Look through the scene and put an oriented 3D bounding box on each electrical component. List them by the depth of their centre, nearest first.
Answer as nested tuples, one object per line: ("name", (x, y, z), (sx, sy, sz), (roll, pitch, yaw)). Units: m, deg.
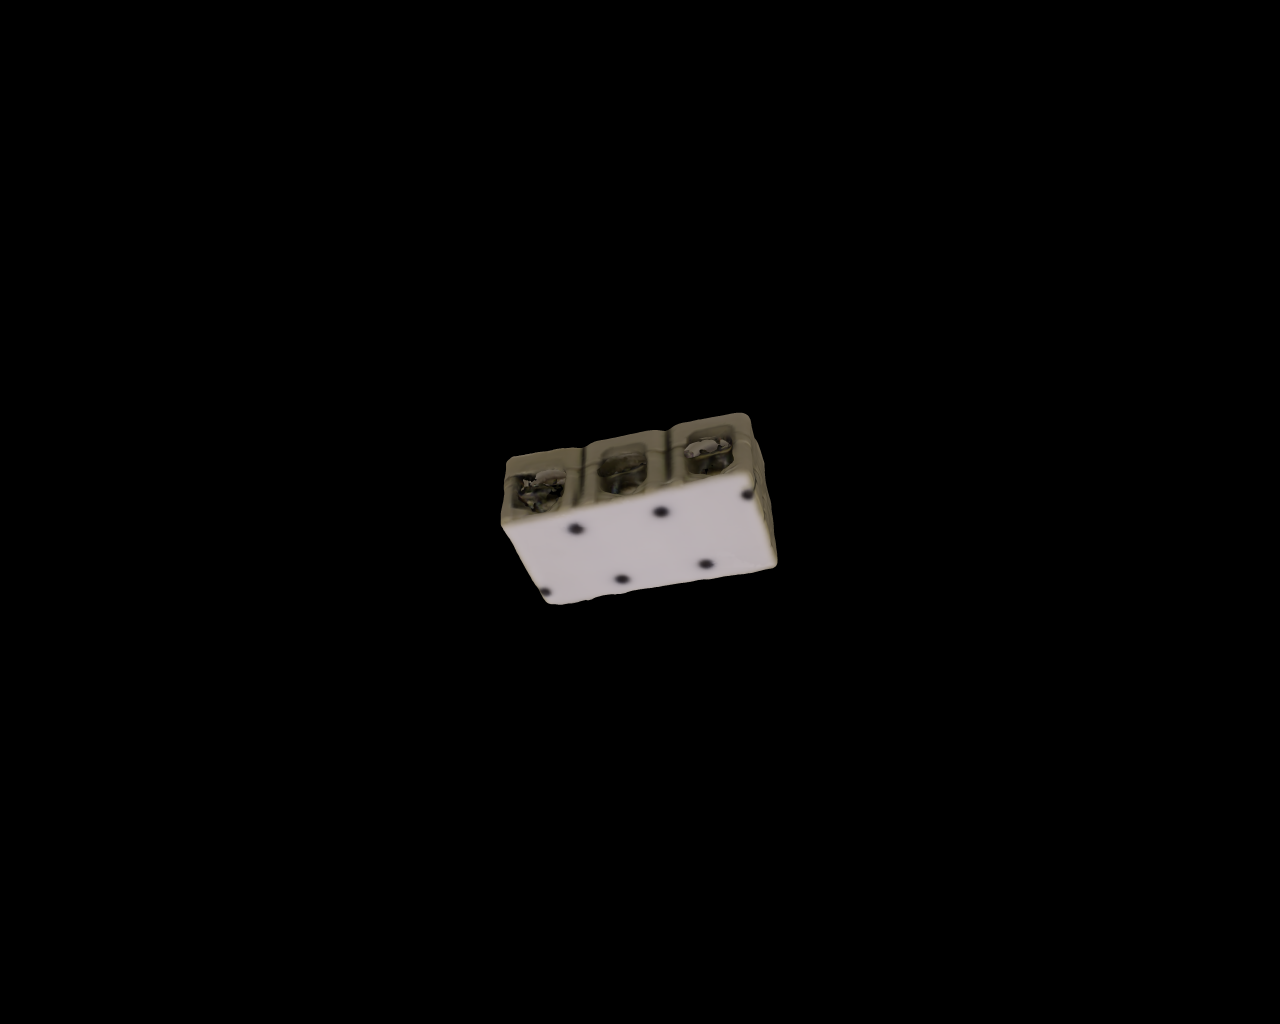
("electrical component", (0.001, -0.003, 0.650), (0.150, 0.062, 0.089), (-10, -43, 11))
